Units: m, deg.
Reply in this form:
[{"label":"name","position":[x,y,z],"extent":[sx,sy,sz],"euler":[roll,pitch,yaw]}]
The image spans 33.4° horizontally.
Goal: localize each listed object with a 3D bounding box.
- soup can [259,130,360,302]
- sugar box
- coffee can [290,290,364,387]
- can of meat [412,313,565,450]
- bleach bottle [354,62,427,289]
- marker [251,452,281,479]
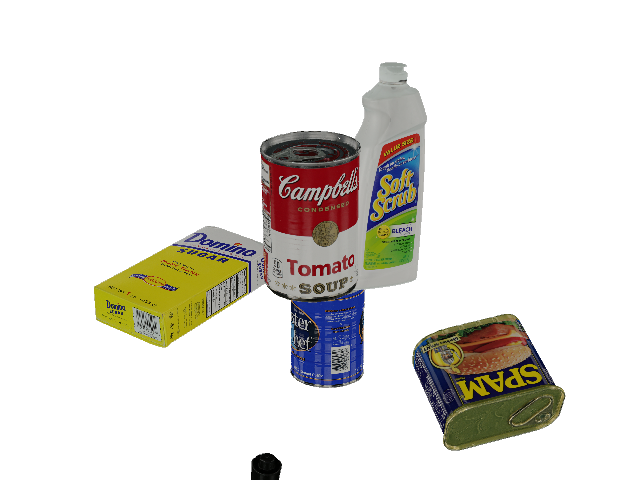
[{"label":"soup can","position":[-0.007,-0.017,0.736],"extent":[0.068,0.102,0.068],"euler":[0,24,0]},{"label":"sugar box","position":[-0.135,0.042,1.087],"extent":[0.093,0.048,0.175],"euler":[19,34,29]},{"label":"coffee can","position":[0.010,0.116,1.461],"extent":[0.103,0.140,0.103],"euler":[0,19,0]},{"label":"can of meat","position":[0.134,0.113,0.872],"extent":[0.102,0.057,0.084],"euler":[-12,47,-11]},{"label":"bleach bottle","position":[0.068,-0.074,1.208],"extent":[0.102,0.251,0.068],"euler":[-7,21,-24]},{"label":"marker","position":[-0.039,0.183,0.682],"extent":[0.020,0.121,0.020],"euler":[5,32,-3]}]
